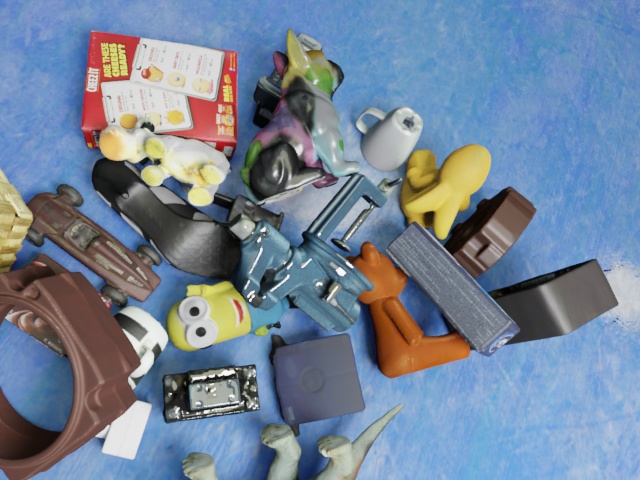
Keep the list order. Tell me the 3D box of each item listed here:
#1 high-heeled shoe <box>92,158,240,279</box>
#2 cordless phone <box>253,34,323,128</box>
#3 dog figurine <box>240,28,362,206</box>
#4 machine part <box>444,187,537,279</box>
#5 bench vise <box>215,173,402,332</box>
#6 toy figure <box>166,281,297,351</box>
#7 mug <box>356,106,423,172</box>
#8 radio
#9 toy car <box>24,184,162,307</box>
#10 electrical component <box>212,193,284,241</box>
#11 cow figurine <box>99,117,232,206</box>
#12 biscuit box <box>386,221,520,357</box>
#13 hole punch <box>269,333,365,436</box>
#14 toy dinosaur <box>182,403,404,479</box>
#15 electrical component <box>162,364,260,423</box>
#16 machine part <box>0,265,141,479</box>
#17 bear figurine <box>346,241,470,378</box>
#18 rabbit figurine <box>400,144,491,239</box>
[{"bbox_3d":[-0.213,-0.028,0.772,0.248,0.145,0.086,41,87,-32],"label":"high-heeled shoe"},{"bbox_3d":[-0.018,-0.249,0.884,0.146,0.088,0.184,29,62,-6],"label":"cordless phone"},{"bbox_3d":[-0.041,-0.173,0.749,0.191,0.108,0.219,-17,87,-20],"label":"dog figurine"},{"bbox_3d":[0.252,-0.006,0.840,0.056,0.179,0.179,43,65,0],"label":"machine part"},{"bbox_3d":[0.002,-0.001,0.700,0.223,0.129,0.240,41,84,-15],"label":"bench vise"},{"bbox_3d":[-0.118,0.100,0.735,0.180,0.089,0.082,-16,60,-31],"label":"toy figure"},{"bbox_3d":[0.116,-0.180,0.887,0.109,0.107,0.081,44,64,-2],"label":"mug"},{"bbox_3d":[0.299,0.099,0.785,0.131,0.229,0.073,-19,83,-26],"label":"radio"},{"bbox_3d":[-0.306,0.007,0.723,0.202,0.053,0.089,38,62,-1],"label":"toy car"},{"bbox_3d":[-0.118,-0.031,0.781,0.119,0.075,0.048,22,67,-14],"label":"electrical component"},{"bbox_3d":[-0.204,-0.118,0.728,0.167,0.068,0.098,25,30,-8],"label":"cow figurine"},{"bbox_3d":[0.181,0.066,0.745,0.063,0.059,0.203,-45,57,12],"label":"biscuit box"},{"bbox_3d":[-0.003,0.190,0.738,0.116,0.092,0.142,-8,79,-16],"label":"hole punch"},{"bbox_3d":[-0.063,0.334,0.629,0.405,0.131,0.192,-10,105,-19],"label":"toy dinosaur"},{"bbox_3d":[-0.138,0.192,0.667,0.115,0.134,0.058,-5,73,-17],"label":"electrical component"},{"bbox_3d":[-0.323,0.146,0.599,0.201,0.087,0.201,-37,83,11],"label":"machine part"},{"bbox_3d":[0.114,0.098,0.791,0.132,0.120,0.196,-7,69,-23],"label":"bear figurine"},{"bbox_3d":[0.193,-0.087,0.845,0.122,0.173,0.162,41,61,-5],"label":"rabbit figurine"}]
